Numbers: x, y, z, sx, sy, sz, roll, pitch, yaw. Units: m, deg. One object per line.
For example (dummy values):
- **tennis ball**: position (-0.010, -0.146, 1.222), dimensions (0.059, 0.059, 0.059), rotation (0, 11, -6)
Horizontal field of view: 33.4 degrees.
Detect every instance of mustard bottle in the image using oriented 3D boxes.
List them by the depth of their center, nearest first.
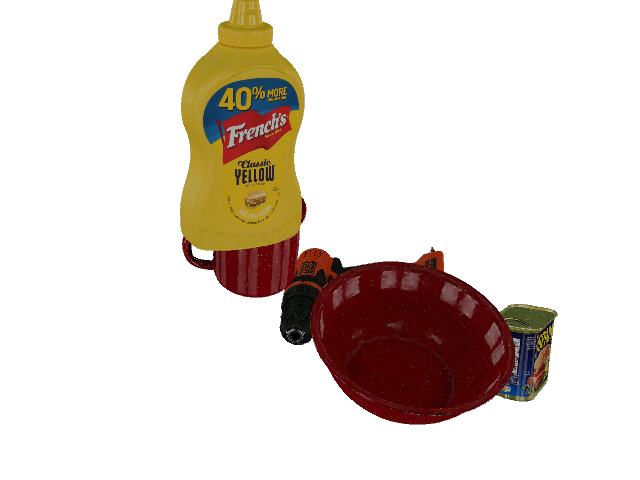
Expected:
- **mustard bottle**: position (-0.059, -0.091, 0.821), dimensions (0.096, 0.192, 0.058), rotation (-8, 25, -25)

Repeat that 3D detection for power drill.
- **power drill**: position (0.050, 0.062, 1.231), dimensions (0.188, 0.057, 0.184), rotation (0, 28, 8)

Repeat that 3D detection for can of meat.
- **can of meat**: position (0.224, 0.124, 1.187), dimensions (0.058, 0.084, 0.102), rotation (9, 12, 24)

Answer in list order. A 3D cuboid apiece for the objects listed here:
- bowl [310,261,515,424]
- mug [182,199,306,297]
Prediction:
- **bowl**: position (0.068, 0.090, 0.840), dimensions (0.162, 0.055, 0.162), rotation (6, 41, -6)
- **mug**: position (-0.073, 0.002, 1.015), dimensions (0.117, 0.081, 0.093), rotation (-8, 41, -15)
